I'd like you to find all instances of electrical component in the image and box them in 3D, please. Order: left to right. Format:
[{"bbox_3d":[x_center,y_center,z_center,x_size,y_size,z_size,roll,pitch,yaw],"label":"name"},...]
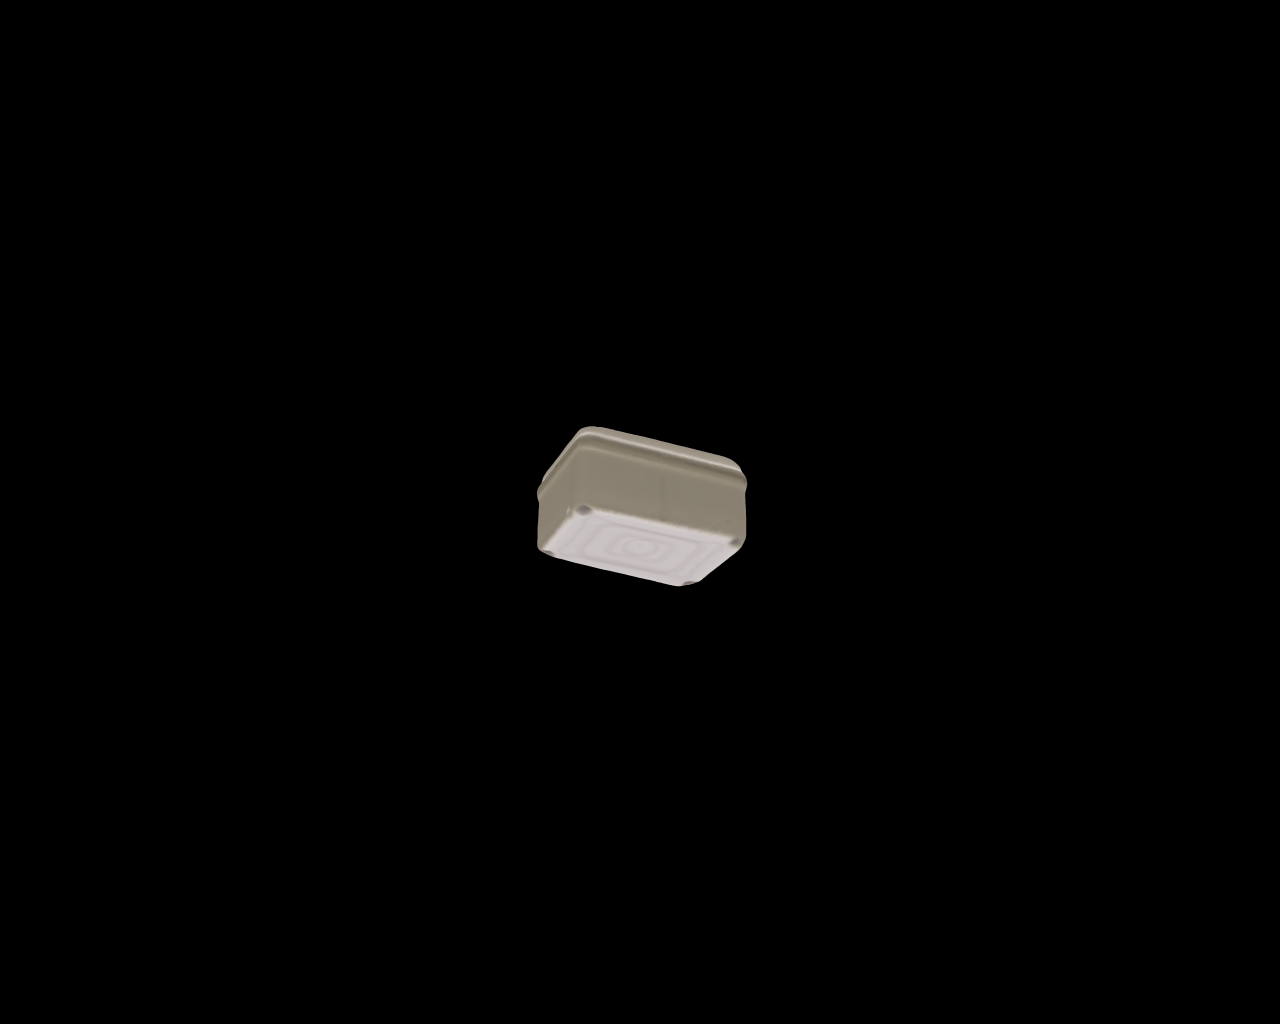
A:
[{"bbox_3d":[0.001,-0.003,0.650,0.113,0.057,0.078,13,-32,-22],"label":"electrical component"}]
